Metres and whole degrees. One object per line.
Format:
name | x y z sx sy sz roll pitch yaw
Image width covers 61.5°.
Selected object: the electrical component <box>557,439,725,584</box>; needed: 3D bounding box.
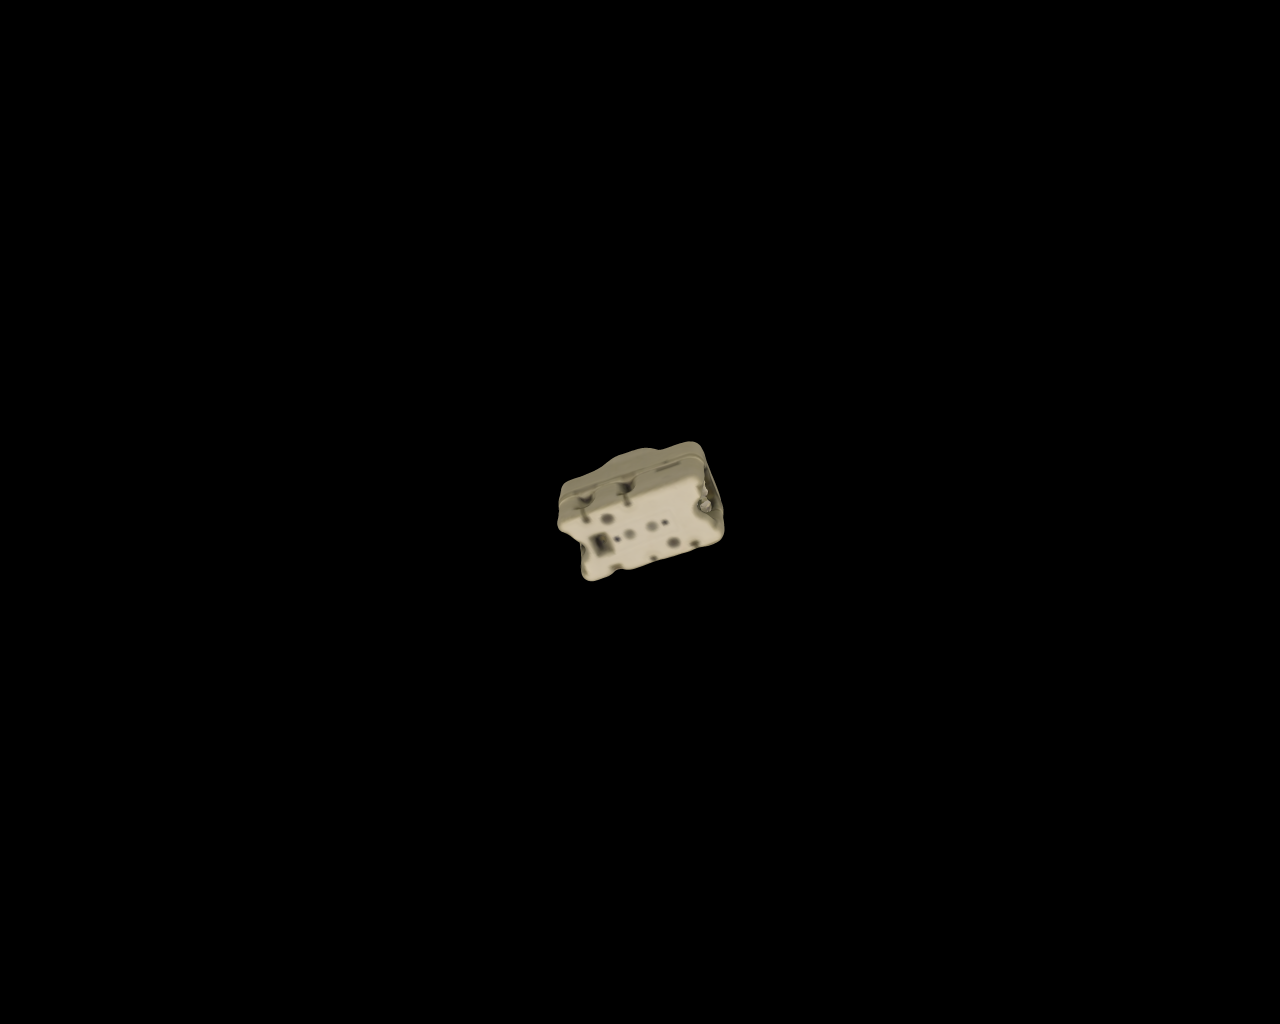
electrical component | 0.001 -0.003 0.650 0.089 0.050 0.056 -18 29 10
